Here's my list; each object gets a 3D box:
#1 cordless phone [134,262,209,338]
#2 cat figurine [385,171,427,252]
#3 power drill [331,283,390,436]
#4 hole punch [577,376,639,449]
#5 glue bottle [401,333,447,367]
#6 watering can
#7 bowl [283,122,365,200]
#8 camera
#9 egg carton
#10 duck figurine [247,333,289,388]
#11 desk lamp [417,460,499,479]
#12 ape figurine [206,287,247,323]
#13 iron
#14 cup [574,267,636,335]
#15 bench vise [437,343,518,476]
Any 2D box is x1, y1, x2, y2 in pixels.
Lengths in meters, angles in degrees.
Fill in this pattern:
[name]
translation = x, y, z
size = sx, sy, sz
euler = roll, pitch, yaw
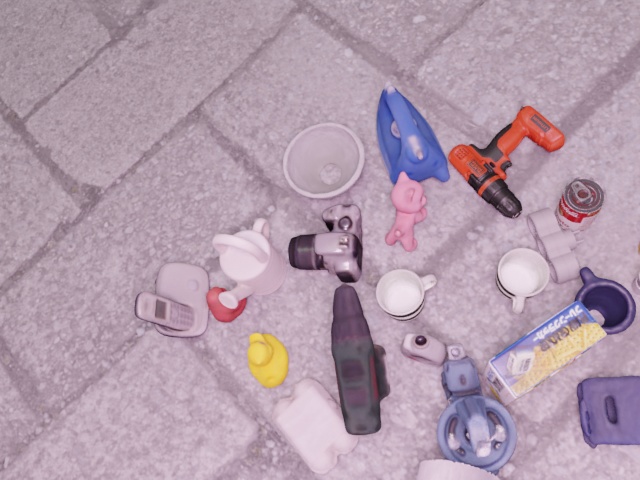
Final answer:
[cordless phone]
translation = -0.283, 0.104, 1.079
size = 0.094, 0.185, 0.147
euler = -8, 70, 10
[cat figurine]
translation = 0.160, -0.056, 1.071
size = 0.067, 0.118, 0.128
euler = 14, 75, 17
[power drill]
translation = 0.065, 0.205, 0.952
size = 0.075, 0.209, 0.229
euler = -10, 69, 10
[hole punch]
translation = 0.464, 0.272, 0.902
size = 0.101, 0.091, 0.108
euler = -5, 70, 11
[glue bottle]
translation = 0.170, 0.178, 0.957
size = 0.078, 0.173, 0.037
euler = 10, 74, 16
[watering can]
translation = -0.135, 0.041, 1.063
size = 0.100, 0.194, 0.173
euler = -8, 70, 10
[bowl]
translation = 0.013, -0.148, 1.160
size = 0.167, 0.075, 0.167
euler = -4, 70, 11
[camera]
translation = 0.010, 0.004, 1.093
size = 0.136, 0.101, 0.143
euler = -1, 71, 12
[egg carton]
translation = -0.008, 0.323, 1.003
size = 0.107, 0.069, 0.150
euler = -44, 68, -4
[duck figurine]
translation = -0.103, 0.218, 1.053
size = 0.077, 0.086, 0.104
euler = -21, 68, 5
[desk lamp]
translation = 0.193, 0.430, 0.842
size = 0.117, 0.214, 0.203
euler = 8, 73, 16
[ape figurine]
translation = -0.188, 0.117, 1.104
size = 0.077, 0.092, 0.076
euler = 20, 77, 19
[iron]
translation = 0.160, -0.224, 1.117
size = 0.118, 0.142, 0.258
euler = -21, 68, 5
[cup]
translation = 0.460, 0.108, 0.958
size = 0.091, 0.095, 0.117
euler = -22, 68, 5
[bench vise]
translation = 0.223, 0.268, 0.889
size = 0.121, 0.220, 0.207
euler = -30, 67, 2
